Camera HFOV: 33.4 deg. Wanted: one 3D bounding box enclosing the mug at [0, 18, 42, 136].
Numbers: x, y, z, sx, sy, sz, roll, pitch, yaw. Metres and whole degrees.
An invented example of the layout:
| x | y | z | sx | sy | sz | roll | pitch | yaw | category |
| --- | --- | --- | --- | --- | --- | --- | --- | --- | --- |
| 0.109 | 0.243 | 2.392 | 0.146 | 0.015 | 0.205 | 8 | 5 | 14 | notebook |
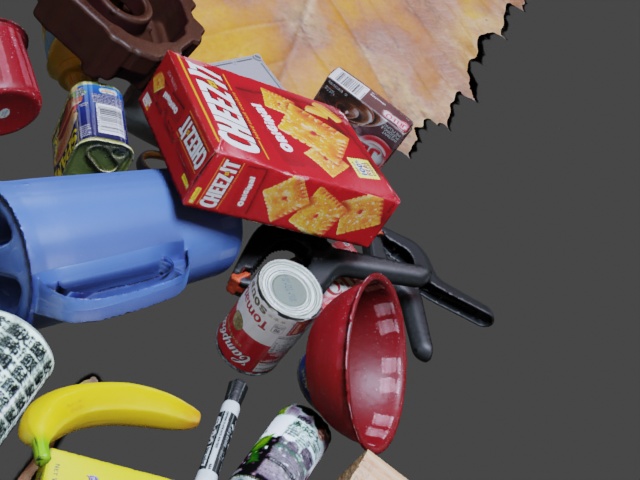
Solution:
| x | y | z | sx | sy | sz | roll | pitch | yaw | category |
| --- | --- | --- | --- | --- | --- | --- | --- | --- | --- |
| -0.329 | -0.150 | 1.032 | 0.117 | 0.093 | 0.081 | -20 | 68 | -8 | mug |

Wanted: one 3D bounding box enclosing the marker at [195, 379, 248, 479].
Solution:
| x | y | z | sx | sy | sz | roll | pitch | yaw | category |
| --- | --- | --- | --- | --- | --- | --- | --- | --- | --- |
| -0.087 | 0.172 | 0.949 | 0.020 | 0.020 | 0.121 | 27 | 44 | -10 | marker |

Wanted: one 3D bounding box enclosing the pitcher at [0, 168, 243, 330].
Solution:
| x | y | z | sx | sy | sz | roll | pitch | yaw | category |
| --- | --- | --- | --- | --- | --- | --- | --- | --- | --- |
| -0.184 | 0.005 | 0.951 | 0.242 | 0.145 | 0.149 | -13 | 77 | -42 | pitcher |

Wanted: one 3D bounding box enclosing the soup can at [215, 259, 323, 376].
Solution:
| x | y | z | sx | sy | sz | roll | pitch | yaw | category |
| --- | --- | --- | --- | --- | --- | --- | --- | --- | --- |
| -0.048 | 0.073 | 0.998 | 0.068 | 0.102 | 0.068 | 17 | 47 | -20 | soup can |

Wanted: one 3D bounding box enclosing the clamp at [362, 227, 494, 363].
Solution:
| x | y | z | sx | sy | sz | roll | pitch | yaw | category |
| --- | --- | --- | --- | --- | --- | --- | --- | --- | --- |
| 0.112 | 0.049 | 1.166 | 0.120 | 0.039 | 0.171 | -9 | 59 | -40 | clamp |

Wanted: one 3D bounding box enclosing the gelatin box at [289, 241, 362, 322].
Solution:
| x | y | z | sx | sy | sz | roll | pitch | yaw | category |
| --- | --- | --- | --- | --- | --- | --- | --- | --- | --- |
| 0.014 | 0.043 | 1.116 | 0.089 | 0.030 | 0.073 | -20 | 66 | -41 | gelatin box |

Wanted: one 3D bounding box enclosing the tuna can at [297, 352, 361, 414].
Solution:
| x | y | z | sx | sy | sz | roll | pitch | yaw | category |
| --- | --- | --- | --- | --- | --- | --- | --- | --- | --- |
| 0.023 | 0.132 | 1.043 | 0.086 | 0.034 | 0.086 | 17 | 47 | -20 | tuna can |

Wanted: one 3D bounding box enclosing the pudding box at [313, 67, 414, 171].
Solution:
| x | y | z | sx | sy | sz | roll | pitch | yaw | category |
| --- | --- | --- | --- | --- | --- | --- | --- | --- | --- |
| 0.040 | -0.133 | 1.241 | 0.113 | 0.090 | 0.039 | 39 | 41 | 4 | pudding box |

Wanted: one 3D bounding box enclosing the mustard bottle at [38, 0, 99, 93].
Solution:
| x | y | z | sx | sy | sz | roll | pitch | yaw | category |
| --- | --- | --- | --- | --- | --- | --- | --- | --- | --- |
| -0.261 | -0.223 | 1.122 | 0.058 | 0.096 | 0.191 | 7 | 51 | -29 | mustard bottle |

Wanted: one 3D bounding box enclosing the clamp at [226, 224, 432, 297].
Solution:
| x | y | z | sx | sy | sz | roll | pitch | yaw | category |
| --- | --- | --- | --- | --- | --- | --- | --- | --- | --- |
| -0.007 | 0.001 | 1.086 | 0.209 | 0.036 | 0.165 | -16 | 63 | -28 | clamp |

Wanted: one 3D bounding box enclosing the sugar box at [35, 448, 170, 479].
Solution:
| x | y | z | sx | sy | sz | roll | pitch | yaw | category |
| --- | --- | --- | --- | --- | --- | --- | --- | --- | --- |
| -0.141 | 0.233 | 0.843 | 0.176 | 0.048 | 0.093 | 17 | 47 | -18 | sugar box |

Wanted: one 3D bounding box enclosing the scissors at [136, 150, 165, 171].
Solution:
| x | y | z | sx | sy | sz | roll | pitch | yaw | category |
| --- | --- | --- | --- | --- | --- | --- | --- | --- | --- |
| -0.105 | -0.028 | 1.113 | 0.201 | 0.016 | 0.096 | 29 | 45 | -8 | scissors |

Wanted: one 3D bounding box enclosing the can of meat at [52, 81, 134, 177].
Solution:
| x | y | z | sx | sy | sz | roll | pitch | yaw | category |
| --- | --- | --- | --- | --- | --- | --- | --- | --- | --- |
| -0.222 | -0.090 | 1.030 | 0.057 | 0.102 | 0.084 | 9 | 47 | -28 | can of meat |

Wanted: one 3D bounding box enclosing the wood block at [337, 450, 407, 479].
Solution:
| x | y | z | sx | sy | sz | roll | pitch | yaw | category |
| --- | --- | --- | --- | --- | --- | --- | --- | --- | --- |
| 0.086 | 0.288 | 0.907 | 0.206 | 0.091 | 0.090 | 37 | 44 | 1 | wood block |

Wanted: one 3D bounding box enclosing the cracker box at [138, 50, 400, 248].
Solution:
| x | y | z | sx | sy | sz | roll | pitch | yaw | category |
| --- | --- | --- | --- | --- | --- | --- | --- | --- | --- |
| -0.048 | -0.086 | 1.018 | 0.213 | 0.072 | 0.164 | 14 | 33 | -37 | cracker box |

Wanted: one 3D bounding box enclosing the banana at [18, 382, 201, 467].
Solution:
| x | y | z | sx | sy | sz | roll | pitch | yaw | category |
| --- | --- | --- | --- | --- | --- | --- | --- | --- | --- |
| -0.180 | 0.146 | 0.877 | 0.070 | 0.037 | 0.197 | 48 | 24 | 21 | banana |

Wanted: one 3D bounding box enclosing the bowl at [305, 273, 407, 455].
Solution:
| x | y | z | sx | sy | sz | roll | pitch | yaw | category |
| --- | --- | --- | --- | --- | --- | --- | --- | --- | --- |
| 0.029 | 0.111 | 0.963 | 0.055 | 0.162 | 0.162 | -2 | 38 | 23 | bowl |
